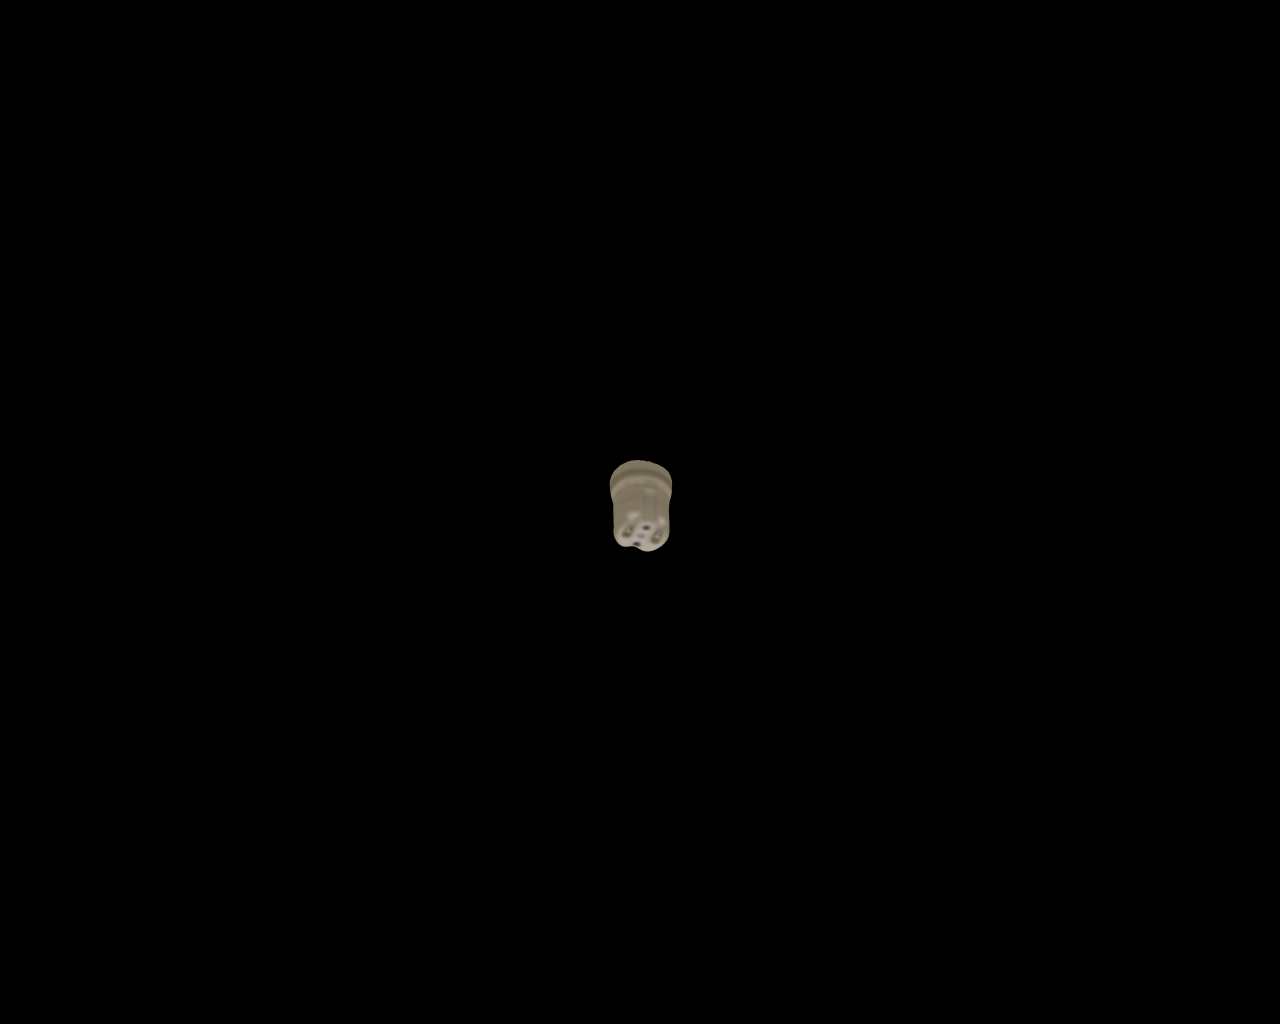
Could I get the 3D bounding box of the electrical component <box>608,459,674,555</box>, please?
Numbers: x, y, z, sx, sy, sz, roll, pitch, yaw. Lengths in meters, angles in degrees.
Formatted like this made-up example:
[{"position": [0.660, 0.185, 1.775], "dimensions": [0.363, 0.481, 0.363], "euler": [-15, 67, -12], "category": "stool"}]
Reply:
[{"position": [0.001, -0.003, 0.650], "dimensions": [0.040, 0.046, 0.040], "euler": [0, -38, 0], "category": "electrical component"}]
